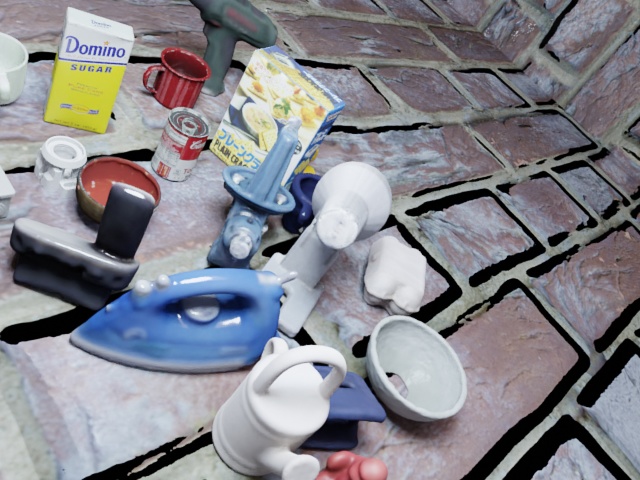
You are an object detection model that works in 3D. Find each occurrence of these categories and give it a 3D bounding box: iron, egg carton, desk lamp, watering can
[{"bbox_3d":[-0.153,0.080,0.696,0.259,0.141,0.118,3,48,-36],"label":"iron"},{"bbox_3d":[0.128,0.061,0.993,0.107,0.069,0.150,28,38,-10],"label":"egg carton"},{"bbox_3d":[0.008,0.003,0.842,0.118,0.213,0.203,35,38,-2],"label":"desk lamp"},{"bbox_3d":[-0.036,0.184,0.635,0.101,0.194,0.172,-6,54,-41],"label":"watering can"}]

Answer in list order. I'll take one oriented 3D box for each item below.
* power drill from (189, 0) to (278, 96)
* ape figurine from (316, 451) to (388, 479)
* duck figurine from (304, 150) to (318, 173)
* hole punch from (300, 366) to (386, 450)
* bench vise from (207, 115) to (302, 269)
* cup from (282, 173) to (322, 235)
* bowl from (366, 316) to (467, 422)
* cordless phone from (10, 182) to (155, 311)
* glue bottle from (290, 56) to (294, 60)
[{"bbox_3d":[-0.207,-0.389,1.090,0.230,0.208,0.075,13,43,-27],"label":"power drill"},{"bbox_3d":[0.046,0.285,0.677,0.076,0.092,0.077,17,41,-23],"label":"ape figurine"},{"bbox_3d":[-0.032,-0.150,1.076,0.078,0.086,0.104,-4,53,-40],"label":"duck figurine"},{"bbox_3d":[0.016,0.205,0.738,0.109,0.091,0.101,12,43,-28],"label":"hole punch"},{"bbox_3d":[-0.078,-0.062,0.839,0.122,0.219,0.207,12,44,-28],"label":"bench vise"},{"bbox_3d":[-0.027,-0.045,0.963,0.092,0.095,0.118,31,38,-6],"label":"cup"},{"bbox_3d":[0.129,0.200,0.844,0.168,0.074,0.167,21,40,-19],"label":"bowl"},{"bbox_3d":[-0.273,-0.016,0.668,0.148,0.185,0.094,21,40,-19],"label":"cordless phone"},{"bbox_3d":[-0.090,-0.274,1.089,0.037,0.173,0.078,17,41,-23],"label":"glue bottle"}]
